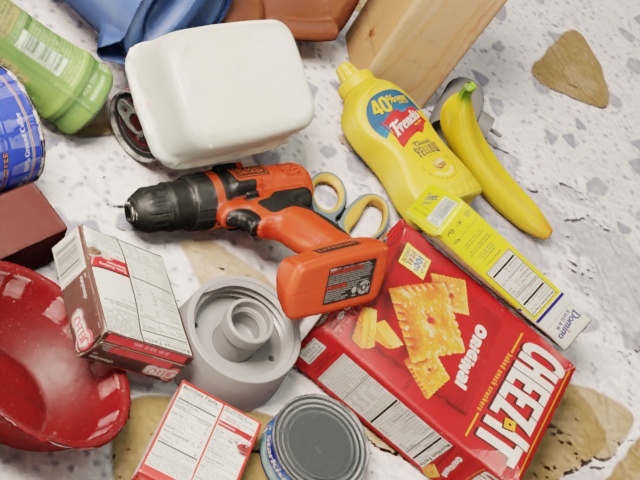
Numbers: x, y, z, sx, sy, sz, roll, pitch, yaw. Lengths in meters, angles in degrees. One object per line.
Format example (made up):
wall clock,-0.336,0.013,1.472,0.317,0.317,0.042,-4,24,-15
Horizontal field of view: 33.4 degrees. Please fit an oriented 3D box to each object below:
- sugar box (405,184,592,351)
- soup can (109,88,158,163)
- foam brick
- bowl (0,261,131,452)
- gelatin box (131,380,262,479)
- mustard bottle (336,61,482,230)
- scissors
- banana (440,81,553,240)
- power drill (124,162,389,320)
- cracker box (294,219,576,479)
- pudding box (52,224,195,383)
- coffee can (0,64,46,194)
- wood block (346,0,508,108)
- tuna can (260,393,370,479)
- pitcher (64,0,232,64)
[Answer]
sugar box,0.166,0.024,0.994,0.176,0.048,0.093,38,3,-18
soup can,-0.131,-0.121,0.970,0.068,0.069,0.102,48,48,8
foam brick,-0.247,-0.001,0.832,0.078,0.053,0.051,-29,75,-40
bowl,-0.213,0.093,0.758,0.162,0.055,0.162,42,22,-21
gelatin box,-0.094,0.163,0.818,0.073,0.030,0.089,29,48,-7
mustard bottle,0.076,-0.104,1.082,0.096,0.058,0.192,-22,70,-41
scissors,-0.007,0.001,0.990,0.096,0.016,0.201,44,48,7
banana,0.173,-0.078,1.101,0.037,0.070,0.197,-41,115,-12
power drill,-0.048,-0.007,0.895,0.184,0.057,0.188,-13,37,-35
cracker box,0.104,0.107,0.939,0.213,0.072,0.164,40,48,1
pudding box,-0.152,0.049,0.825,0.089,0.039,0.113,27,32,-45
coffee can,-0.298,-0.070,0.818,0.140,0.103,0.103,-27,74,-40
wood block,0.113,-0.242,1.100,0.090,0.206,0.091,10,54,-23
tuna can,-0.005,0.170,0.860,0.086,0.034,0.086,15,52,-20
pitcher,-0.196,-0.278,0.985,0.243,0.145,0.149,41,25,18
